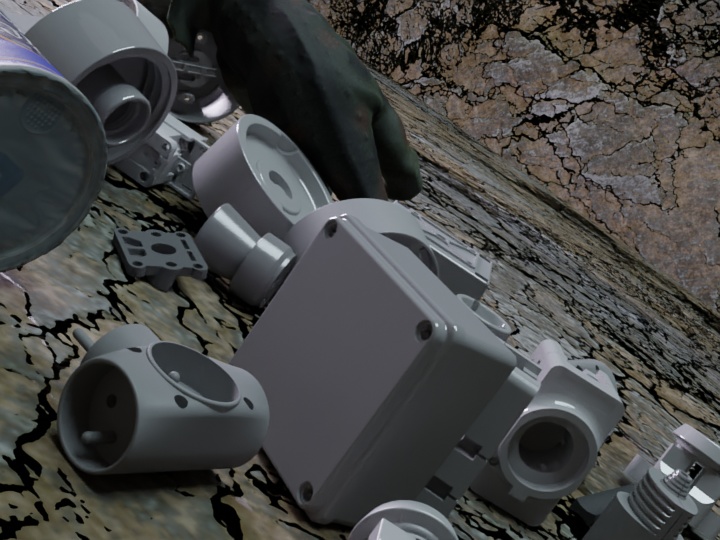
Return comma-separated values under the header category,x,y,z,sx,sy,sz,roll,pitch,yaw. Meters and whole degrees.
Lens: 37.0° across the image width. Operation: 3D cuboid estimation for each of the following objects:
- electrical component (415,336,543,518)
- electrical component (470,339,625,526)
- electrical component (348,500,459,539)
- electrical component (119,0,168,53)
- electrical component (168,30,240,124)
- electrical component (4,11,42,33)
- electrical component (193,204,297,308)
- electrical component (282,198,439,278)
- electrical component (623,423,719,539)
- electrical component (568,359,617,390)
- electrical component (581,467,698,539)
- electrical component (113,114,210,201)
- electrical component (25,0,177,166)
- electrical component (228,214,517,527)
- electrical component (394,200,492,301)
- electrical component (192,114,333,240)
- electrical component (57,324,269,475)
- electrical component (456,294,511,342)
category,x,y,z,sx,sy,sz,roll,pitch,yaw
electrical component,0.044,0.074,0.552,0.056,0.089,0.050,34,13,4
electrical component,0.105,0.095,0.620,0.050,0.089,0.055,32,13,-5
electrical component,0.016,0.122,0.418,0.066,0.048,0.055,33,21,-3
electrical component,-0.200,-0.169,0.841,0.064,0.099,0.099,28,13,-46
electrical component,-0.158,-0.191,1.011,0.099,0.099,0.064,25,10,-32
electrical component,-0.230,-0.143,0.751,0.062,0.061,0.096,38,14,18
electrical component,-0.073,-0.008,0.670,0.055,0.045,0.045,35,13,4
electrical component,0.000,0.000,0.707,0.099,0.099,0.064,24,22,-34
electrical component,0.243,0.151,0.790,0.078,0.057,0.058,38,1,19
electrical component,0.127,0.099,0.701,0.077,0.079,0.043,2,-4,-38
electrical component,0.151,0.141,0.581,0.043,0.081,0.043,31,13,-8
electrical component,-0.150,-0.088,0.784,0.081,0.042,0.064,34,17,5
electrical component,-0.169,-0.114,0.697,0.060,0.108,0.108,45,17,22
electrical component,0.000,0.047,0.507,0.056,0.108,0.108,25,15,-41
electrical component,0.056,-0.005,0.931,0.109,0.056,0.108,34,13,1
electrical component,-0.072,-0.048,0.760,0.108,0.060,0.108,46,22,-25
electrical component,-0.088,0.048,0.438,0.079,0.044,0.077,41,15,31
electrical component,0.081,0.051,0.812,0.055,0.047,0.055,31,13,-8
